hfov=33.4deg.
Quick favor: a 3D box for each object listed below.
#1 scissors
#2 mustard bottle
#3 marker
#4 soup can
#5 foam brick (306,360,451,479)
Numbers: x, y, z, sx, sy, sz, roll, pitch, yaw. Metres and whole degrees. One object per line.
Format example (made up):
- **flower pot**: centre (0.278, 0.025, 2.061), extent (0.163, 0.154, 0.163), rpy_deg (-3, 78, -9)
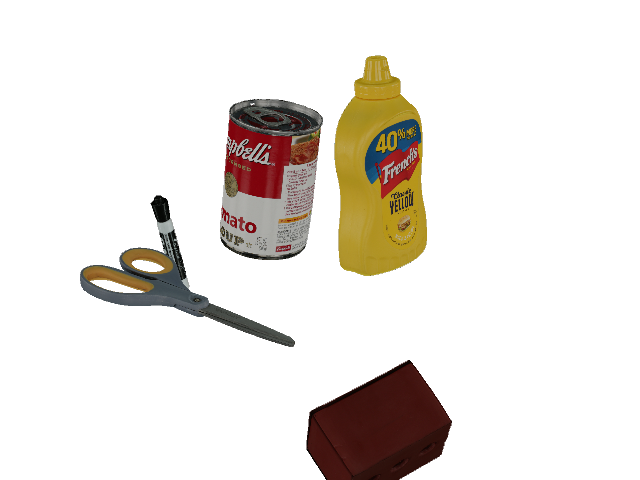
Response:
- **scissors**: centre (-0.110, 0.046, 0.937), extent (0.202, 0.016, 0.096), rpy_deg (12, 29, 7)
- **mustard bottle**: centre (0.054, -0.071, 0.965), extent (0.096, 0.192, 0.058), rpy_deg (-22, 28, -40)
- **marker**: centre (-0.170, 0.004, 1.202), extent (0.020, 0.121, 0.020), rpy_deg (-8, 30, 4)
- **soup can**: centre (-0.038, -0.045, 0.786), extent (0.068, 0.102, 0.068), rpy_deg (6, 26, -3)
- **foam brick**: centre (0.036, 0.124, 0.681), extent (0.078, 0.051, 0.053), rpy_deg (-25, -32, -21)
